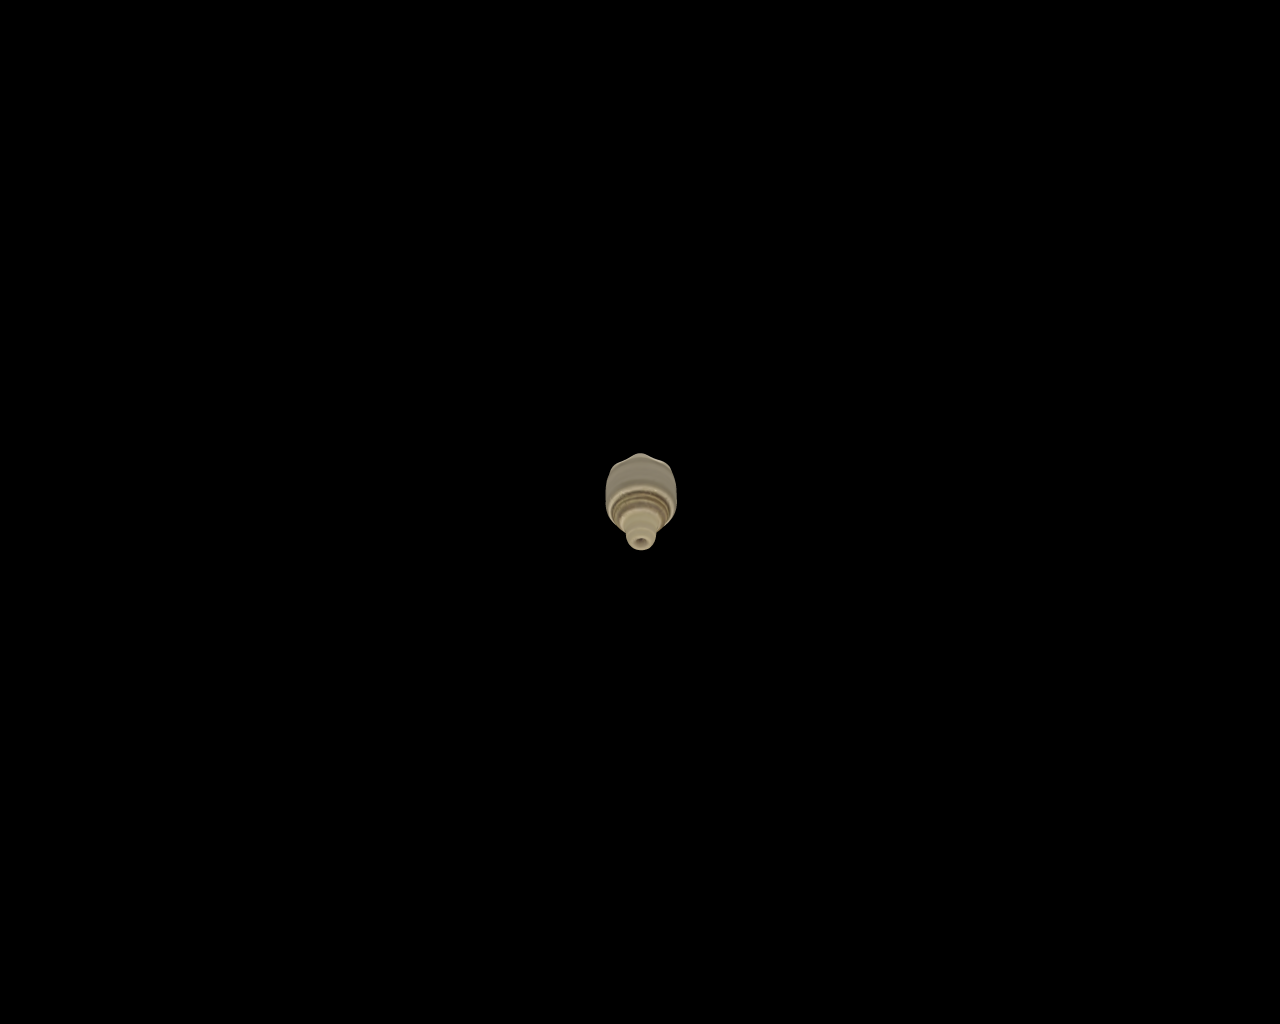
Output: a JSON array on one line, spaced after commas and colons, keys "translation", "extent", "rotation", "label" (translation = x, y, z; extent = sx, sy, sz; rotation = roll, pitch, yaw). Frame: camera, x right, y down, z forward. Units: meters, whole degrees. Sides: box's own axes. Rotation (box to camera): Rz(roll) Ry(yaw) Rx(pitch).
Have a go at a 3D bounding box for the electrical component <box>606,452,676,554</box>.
[{"translation": [0.001, -0.003, 0.650], "extent": [0.043, 0.043, 0.062], "rotation": [0, 44, 0], "label": "electrical component"}]
